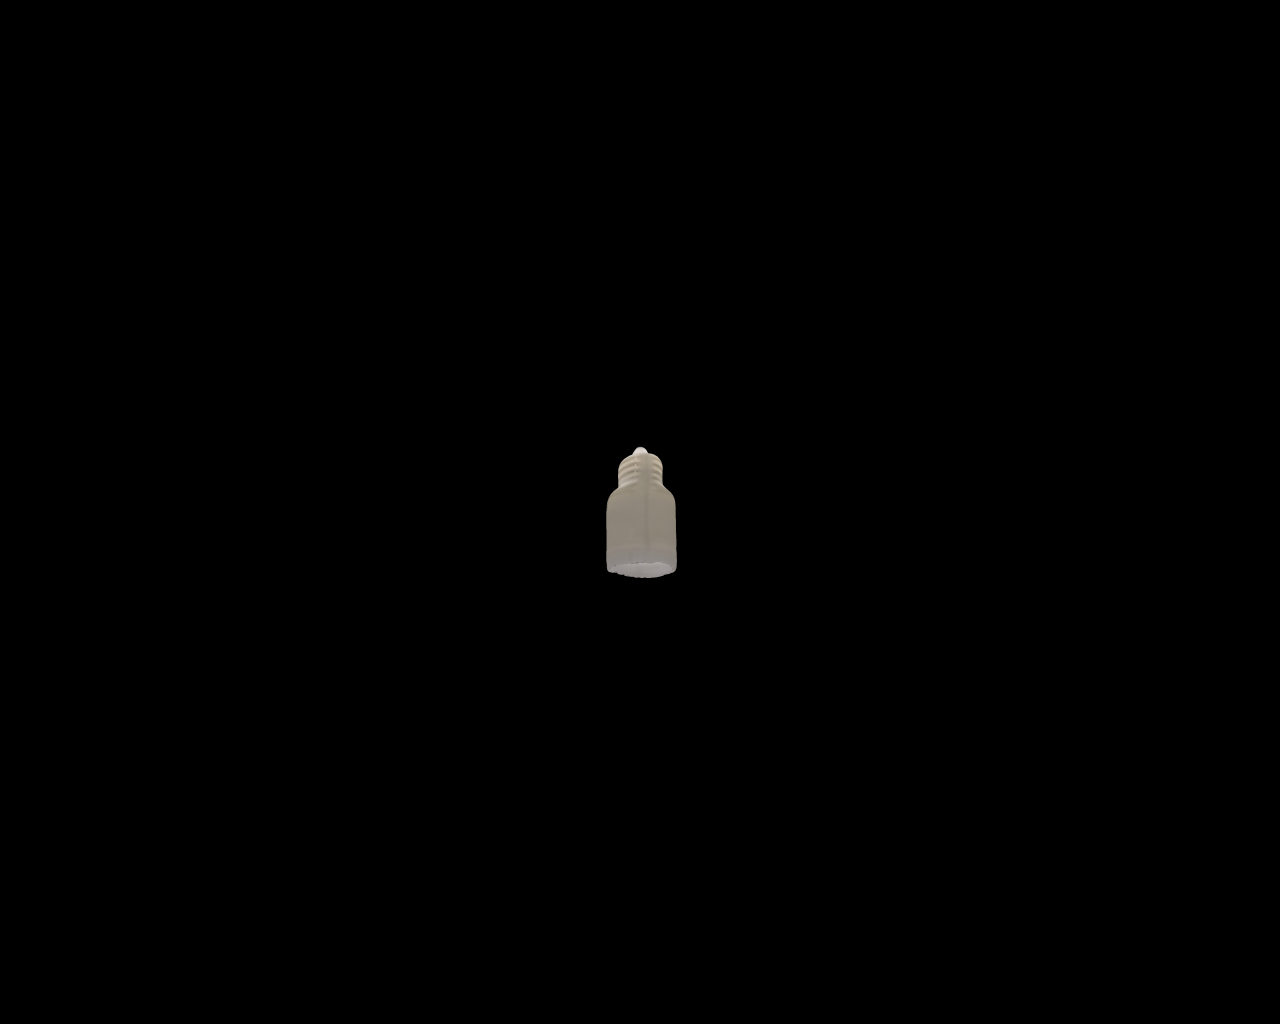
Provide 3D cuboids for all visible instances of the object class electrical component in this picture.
[{"bbox_3d":[0.001,-0.003,0.650,0.043,0.081,0.043,0,-15,0],"label":"electrical component"}]
